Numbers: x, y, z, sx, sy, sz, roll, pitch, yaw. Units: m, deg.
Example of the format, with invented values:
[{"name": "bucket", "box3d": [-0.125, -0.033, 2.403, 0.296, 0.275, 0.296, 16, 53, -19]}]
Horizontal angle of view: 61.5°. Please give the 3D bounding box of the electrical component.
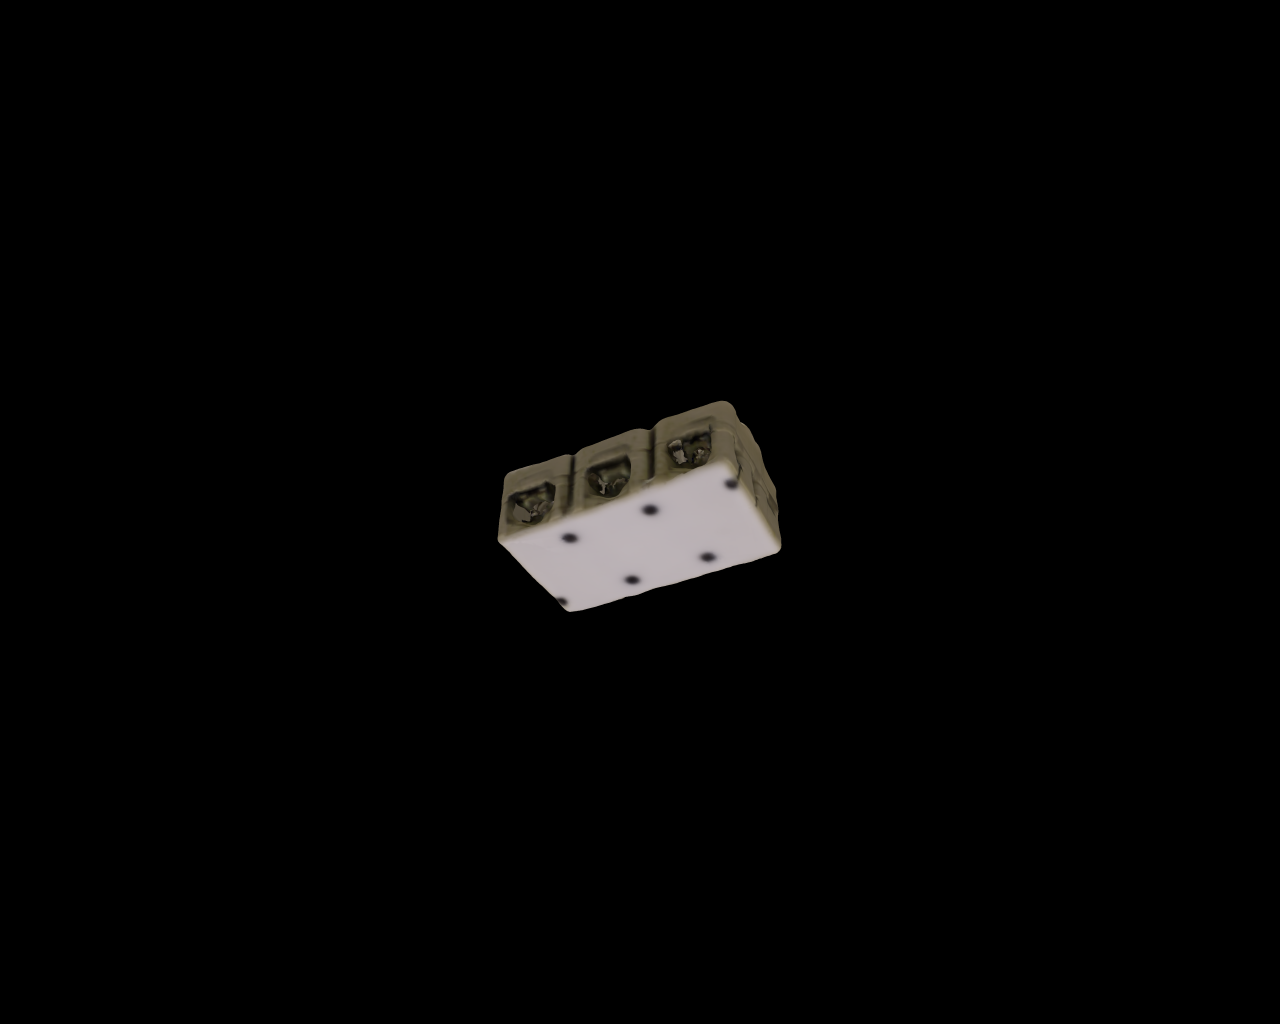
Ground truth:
[{"name": "electrical component", "box3d": [0.001, -0.003, 0.650, 0.150, 0.062, 0.089, -18, -44, 19]}]
